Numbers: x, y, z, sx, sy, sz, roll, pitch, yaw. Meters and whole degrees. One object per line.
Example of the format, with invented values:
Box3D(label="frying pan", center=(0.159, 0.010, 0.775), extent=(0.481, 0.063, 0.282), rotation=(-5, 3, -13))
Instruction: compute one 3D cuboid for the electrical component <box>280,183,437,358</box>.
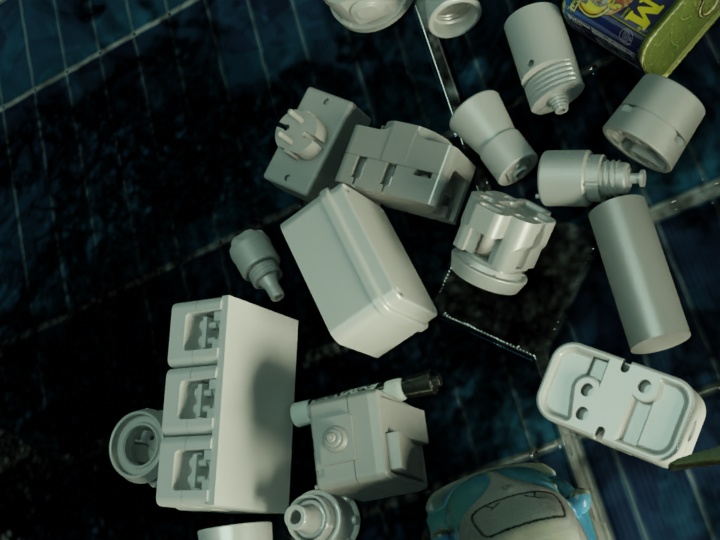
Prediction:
Box3D(label="electrical component", center=(0.000, 0.000, 0.799), extent=(0.057, 0.078, 0.113), rotation=(-35, 62, 17))

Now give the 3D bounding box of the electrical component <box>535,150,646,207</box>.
Box3D(label="electrical component", center=(0.161, -0.065, 0.759), extent=(0.078, 0.040, 0.040), rotation=(2, 76, 27))

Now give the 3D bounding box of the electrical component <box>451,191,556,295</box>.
Box3D(label="electrical component", center=(0.099, -0.019, 0.761), extent=(0.058, 0.078, 0.057), rotation=(32, 112, 30))

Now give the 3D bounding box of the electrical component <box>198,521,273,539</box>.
Box3D(label="electrical component", center=(-0.090, 0.213, 0.794), extent=(0.055, 0.055, 0.047), rotation=(-14, 73, 22))

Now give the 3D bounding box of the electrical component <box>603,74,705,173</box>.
Box3D(label="electrical component", center=(0.204, -0.102, 0.742), extent=(0.055, 0.055, 0.047), rotation=(34, 88, 30))

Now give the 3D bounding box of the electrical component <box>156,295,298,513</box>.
Box3D(label="electrical component", center=(-0.100, 0.104, 0.808), extent=(0.062, 0.089, 0.150), rotation=(-8, 71, 31))

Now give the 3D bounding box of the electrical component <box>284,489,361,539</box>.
Box3D(label="electrical component", center=(-0.032, 0.179, 0.769), extent=(0.048, 0.062, 0.048), rotation=(-8, 71, 24))

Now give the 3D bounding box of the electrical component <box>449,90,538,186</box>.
Box3D(label="electrical component", center=(0.102, -0.095, 0.799), extent=(0.044, 0.044, 0.065), rotation=(-38, 67, 12))

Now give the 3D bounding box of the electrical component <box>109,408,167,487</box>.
Box3D(label="electrical component", center=(-0.160, 0.141, 0.847), extent=(0.078, 0.057, 0.058), rotation=(34, 91, 30))

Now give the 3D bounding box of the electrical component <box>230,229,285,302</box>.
Box3D(label="electrical component", center=(-0.079, -0.002, 0.863), extent=(0.035, 0.035, 0.061), rotation=(-38, 64, 12))

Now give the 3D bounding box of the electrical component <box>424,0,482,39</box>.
Box3D(label="electrical component", center=(0.066, -0.223, 0.855), extent=(0.044, 0.044, 0.065), rotation=(-27, 60, 17))

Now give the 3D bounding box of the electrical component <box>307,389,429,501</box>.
Box3D(label="electrical component", center=(0.007, 0.121, 0.747), extent=(0.061, 0.096, 0.061), rotation=(-15, 68, 20))

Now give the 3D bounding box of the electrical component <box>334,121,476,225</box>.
Box3D(label="electrical component", center=(0.036, -0.077, 0.820), extent=(0.089, 0.050, 0.055), rotation=(17, 83, 29))

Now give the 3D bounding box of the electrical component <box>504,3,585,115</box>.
Box3D(label="electrical component", center=(0.138, -0.152, 0.795), extent=(0.043, 0.043, 0.081), rotation=(-21, 66, 20))

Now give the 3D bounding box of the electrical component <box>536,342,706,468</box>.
Box3D(label="electrical component", center=(0.171, 0.088, 0.697), extent=(0.095, 0.059, 0.053), rotation=(20, 84, 30))

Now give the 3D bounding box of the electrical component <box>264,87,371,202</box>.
Box3D(label="electrical component", center=(-0.042, -0.103, 0.852), extent=(0.047, 0.076, 0.083), rotation=(25, 87, 30))

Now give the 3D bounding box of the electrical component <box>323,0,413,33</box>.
Box3D(label="electrical component", center=(0.004, -0.241, 0.885), extent=(0.080, 0.051, 0.080), rotation=(-8, 71, 24))
